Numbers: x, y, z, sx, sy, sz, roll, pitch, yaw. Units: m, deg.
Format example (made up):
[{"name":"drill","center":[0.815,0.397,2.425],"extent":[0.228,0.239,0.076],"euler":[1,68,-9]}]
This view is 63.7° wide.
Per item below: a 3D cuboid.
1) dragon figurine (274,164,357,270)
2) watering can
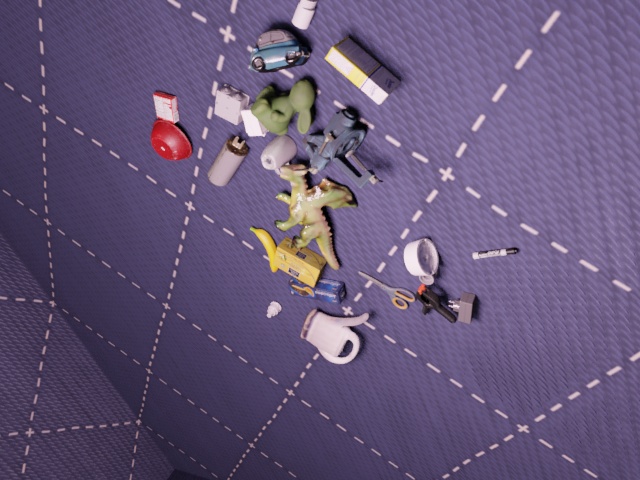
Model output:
[{"name":"dragon figurine","center":[0.005,-0.080,1.586],"extent":[0.240,0.125,0.405],"euler":[-28,-61,35]},{"name":"watering can","center":[0.050,0.322,1.852],"extent":[0.225,0.339,0.106],"euler":[28,44,11]}]
